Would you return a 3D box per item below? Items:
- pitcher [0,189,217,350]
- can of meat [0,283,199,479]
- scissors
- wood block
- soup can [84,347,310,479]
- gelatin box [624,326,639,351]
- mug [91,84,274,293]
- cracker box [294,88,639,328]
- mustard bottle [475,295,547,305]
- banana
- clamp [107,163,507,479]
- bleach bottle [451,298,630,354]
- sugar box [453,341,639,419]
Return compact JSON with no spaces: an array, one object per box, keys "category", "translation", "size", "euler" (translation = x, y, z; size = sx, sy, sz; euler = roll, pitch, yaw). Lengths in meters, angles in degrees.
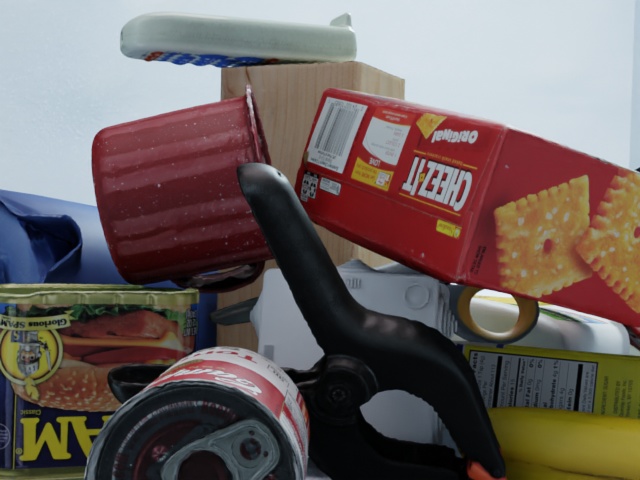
[{"category":"pitcher","translation":[-0.144,0.045,0.648],"size":[0.149,0.145,0.242],"euler":[17,5,30]},{"category":"can of meat","translation":[-0.105,0.063,0.488],"size":[0.102,0.084,0.058],"euler":[1,1,-20]},{"category":"scissors","translation":[0.045,0.040,0.599],"size":[0.201,0.096,0.016],"euler":[-27,1,-21]},{"category":"wood block","translation":[-0.004,0.001,0.657],"size":[0.091,0.206,0.090],"euler":[1,1,24]},{"category":"soup can","translation":[-0.038,0.076,0.378],"size":[0.068,0.068,0.102],"euler":[2,1,1]},{"category":"gelatin box","translation":[0.257,0.070,0.830],"size":[0.089,0.030,0.073],"euler":[42,-1,-2]},{"category":"mug","translation":[-0.063,-0.016,0.541],"size":[0.081,0.093,0.117],"euler":[-12,-43,1]},{"category":"cracker box","translation":[0.115,-0.005,0.520],"size":[0.213,0.072,0.164],"euler":[16,5,-28]},{"category":"mustard bottle","translation":[0.121,0.072,0.933],"size":[0.096,0.058,0.192],"euler":[0,2,-43]},{"category":"banana","translation":[0.136,0.094,0.462],"size":[0.198,0.037,0.069],"euler":[3,0,35]},{"category":"clamp","translation":[0.008,0.047,0.444],"size":[0.171,0.120,0.039],"euler":[23,22,-5]},{"category":"bleach bottle","translation":[0.156,0.075,0.757],"size":[0.103,0.068,0.250],"euler":[11,3,27]},{"category":"sugar box","translation":[0.129,0.082,0.554],"size":[0.176,0.048,0.093],"euler":[0,-13,29]}]
